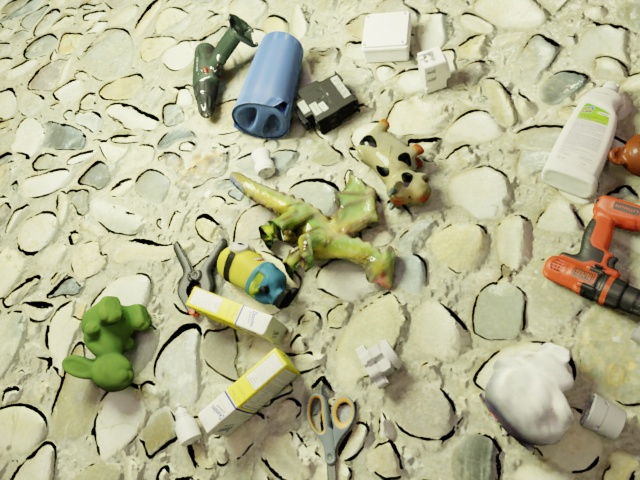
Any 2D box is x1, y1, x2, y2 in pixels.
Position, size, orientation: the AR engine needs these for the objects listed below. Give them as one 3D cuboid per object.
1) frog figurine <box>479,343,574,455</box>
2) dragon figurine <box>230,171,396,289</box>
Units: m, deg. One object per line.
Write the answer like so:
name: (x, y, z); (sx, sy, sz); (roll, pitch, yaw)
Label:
frog figurine: (0.339, 0.233, 0.804); (0.159, 0.121, 0.140); (-47, 43, 3)
dragon figurine: (0.003, -0.053, 1.058); (0.245, 0.119, 0.417); (-27, 62, -18)
